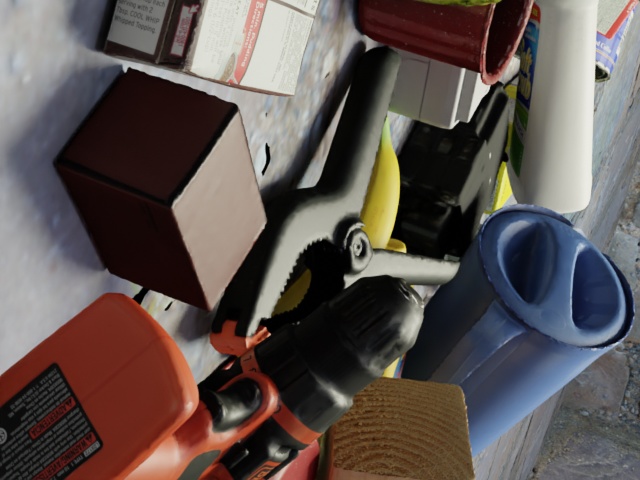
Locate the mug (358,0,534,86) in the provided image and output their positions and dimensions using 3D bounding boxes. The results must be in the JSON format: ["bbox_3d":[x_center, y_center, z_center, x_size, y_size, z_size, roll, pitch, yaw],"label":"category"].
[{"bbox_3d":[0.079,-0.150,0.623,0.117,0.082,0.093,-46,150,-49],"label":"mug"}]

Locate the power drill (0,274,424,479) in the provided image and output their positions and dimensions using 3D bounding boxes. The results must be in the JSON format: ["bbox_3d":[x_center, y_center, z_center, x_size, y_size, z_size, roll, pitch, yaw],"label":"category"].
[{"bbox_3d":[-0.049,0.070,0.436,0.184,0.057,0.187,-41,159,9],"label":"power drill"}]

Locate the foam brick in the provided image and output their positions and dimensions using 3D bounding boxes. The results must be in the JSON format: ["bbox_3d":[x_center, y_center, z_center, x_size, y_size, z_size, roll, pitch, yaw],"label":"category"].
[{"bbox_3d":[-0.059,-0.018,0.422,0.051,0.053,0.078,-60,160,-27],"label":"foam brick"}]

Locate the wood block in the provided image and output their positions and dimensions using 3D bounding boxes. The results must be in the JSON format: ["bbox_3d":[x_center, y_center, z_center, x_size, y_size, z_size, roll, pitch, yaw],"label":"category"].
[{"bbox_3d":[0.037,0.201,0.735,0.091,0.090,0.206,-88,-174,-56],"label":"wood block"}]

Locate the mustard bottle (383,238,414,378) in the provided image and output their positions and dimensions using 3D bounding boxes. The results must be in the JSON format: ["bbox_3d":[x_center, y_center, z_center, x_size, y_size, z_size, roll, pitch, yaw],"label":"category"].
[{"bbox_3d":[0.037,0.086,0.784,0.096,0.058,0.192,-71,171,-62],"label":"mustard bottle"}]

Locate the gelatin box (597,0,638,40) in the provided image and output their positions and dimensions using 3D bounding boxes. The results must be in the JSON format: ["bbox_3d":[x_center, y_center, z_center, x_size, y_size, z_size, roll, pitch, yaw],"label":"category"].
[{"bbox_3d":[0.217,-0.215,0.857,0.073,0.089,0.030,-58,-166,27],"label":"gelatin box"}]

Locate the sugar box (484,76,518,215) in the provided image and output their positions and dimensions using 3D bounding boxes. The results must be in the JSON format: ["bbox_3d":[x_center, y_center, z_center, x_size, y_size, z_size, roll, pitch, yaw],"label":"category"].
[{"bbox_3d":[0.185,-0.098,1.034,0.176,0.048,0.093,-39,145,-54],"label":"sugar box"}]

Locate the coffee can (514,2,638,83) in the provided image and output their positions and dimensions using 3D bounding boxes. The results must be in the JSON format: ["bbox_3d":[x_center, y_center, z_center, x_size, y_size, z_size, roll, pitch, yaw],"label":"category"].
[{"bbox_3d":[0.231,-0.223,0.942,0.140,0.103,0.102,-70,161,1],"label":"coffee can"}]

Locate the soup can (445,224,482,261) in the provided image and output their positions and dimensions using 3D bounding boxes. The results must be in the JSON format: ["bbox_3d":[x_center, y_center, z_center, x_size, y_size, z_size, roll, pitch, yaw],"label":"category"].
[{"bbox_3d":[0.147,0.024,1.021,0.068,0.069,0.102,-68,161,-5],"label":"soup can"}]

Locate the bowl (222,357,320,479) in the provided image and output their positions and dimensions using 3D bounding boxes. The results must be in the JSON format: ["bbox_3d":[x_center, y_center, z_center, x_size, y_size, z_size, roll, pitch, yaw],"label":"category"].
[{"bbox_3d":[-0.045,0.150,0.635,0.162,0.055,0.162,-54,157,-37],"label":"bowl"}]

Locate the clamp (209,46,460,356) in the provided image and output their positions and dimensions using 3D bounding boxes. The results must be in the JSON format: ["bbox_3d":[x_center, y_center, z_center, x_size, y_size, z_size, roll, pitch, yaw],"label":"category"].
[{"bbox_3d":[0.015,0.008,0.621,0.209,0.036,0.164,-51,128,-37],"label":"clamp"}]

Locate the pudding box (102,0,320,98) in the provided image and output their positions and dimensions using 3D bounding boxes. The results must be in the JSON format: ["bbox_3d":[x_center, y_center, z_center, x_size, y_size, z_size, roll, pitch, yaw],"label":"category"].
[{"bbox_3d":[-0.033,-0.107,0.426,0.113,0.039,0.090,-11,118,-71],"label":"pudding box"}]

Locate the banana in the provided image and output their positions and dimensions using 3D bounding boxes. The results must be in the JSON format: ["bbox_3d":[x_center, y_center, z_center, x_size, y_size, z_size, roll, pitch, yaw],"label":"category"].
[{"bbox_3d":[0.007,0.010,0.670,0.069,0.037,0.197,51,53,-35],"label":"banana"}]

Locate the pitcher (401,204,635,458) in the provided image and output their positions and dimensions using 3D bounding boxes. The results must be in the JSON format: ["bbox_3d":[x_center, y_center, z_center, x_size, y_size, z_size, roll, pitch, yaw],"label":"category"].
[{"bbox_3d":[0.124,0.097,0.861,0.243,0.149,0.145,123,-28,-44],"label":"pitcher"}]

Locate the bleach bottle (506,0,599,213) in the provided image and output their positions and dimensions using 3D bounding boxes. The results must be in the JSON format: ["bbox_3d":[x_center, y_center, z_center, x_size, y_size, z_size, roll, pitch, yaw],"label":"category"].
[{"bbox_3d":[0.187,-0.148,0.838,0.102,0.068,0.251,-86,174,-54],"label":"bleach bottle"}]
